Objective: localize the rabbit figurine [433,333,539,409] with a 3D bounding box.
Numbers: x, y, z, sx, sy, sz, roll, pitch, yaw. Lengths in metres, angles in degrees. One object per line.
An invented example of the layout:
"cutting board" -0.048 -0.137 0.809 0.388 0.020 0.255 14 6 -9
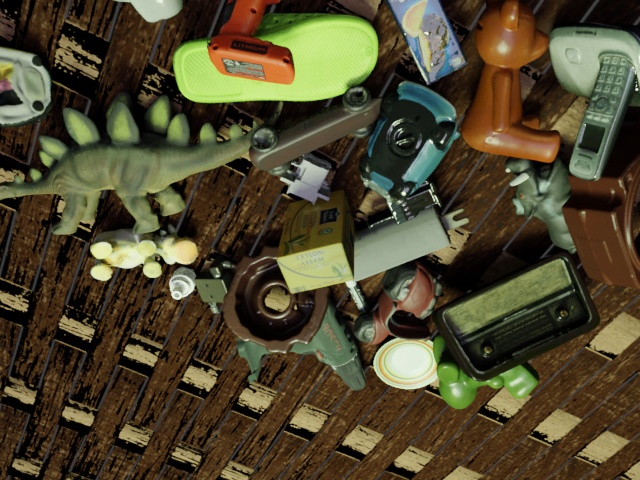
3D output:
"rabbit figurine" 0.271 0.236 0.949 0.159 0.121 0.170 32 117 -17

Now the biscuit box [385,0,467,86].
"biscuit box" 0.118 -0.304 0.684 0.059 0.063 0.202 -26 116 17

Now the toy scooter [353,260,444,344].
"toy scooter" 0.153 0.119 0.922 0.135 0.075 0.183 21 118 -16

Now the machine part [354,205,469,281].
"machine part" 0.116 0.003 0.855 0.243 0.079 0.079 -22 116 17

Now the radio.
"radio" 0.309 0.123 0.855 0.230 0.073 0.131 -25 82 1

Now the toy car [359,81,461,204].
"toy car" 0.132 -0.133 0.755 0.109 0.103 0.161 35 115 23

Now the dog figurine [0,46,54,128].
"dog figurine" -0.516 -0.203 0.770 0.219 0.191 0.108 1 105 38

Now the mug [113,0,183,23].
"mug" -0.230 -0.333 0.683 0.110 0.081 0.107 -16 126 7

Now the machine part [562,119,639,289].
"machine part" 0.442 -0.048 0.739 0.201 0.087 0.200 -41 115 -18

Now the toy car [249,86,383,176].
"toy car" -0.006 -0.155 0.756 0.202 0.053 0.089 -25 157 4

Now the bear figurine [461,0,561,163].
"bear figurine" 0.255 -0.213 0.699 0.132 0.120 0.195 6 115 -4

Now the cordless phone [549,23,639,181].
"cordless phone" 0.342 -0.175 0.684 0.089 0.147 0.184 4 110 -24

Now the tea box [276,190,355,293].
"tea box" -0.002 -0.002 0.806 0.098 0.170 0.068 -15 118 10

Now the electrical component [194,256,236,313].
"electrical component" -0.172 0.079 0.942 0.078 0.045 0.102 -7 120 28

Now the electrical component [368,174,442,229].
"electrical component" 0.121 -0.063 0.820 0.119 0.075 0.047 -20 118 18

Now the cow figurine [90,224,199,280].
"cow figurine" -0.290 0.013 0.892 0.167 0.098 0.068 -3 115 -16

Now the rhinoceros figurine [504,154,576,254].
"rhinoceros figurine" 0.350 -0.064 0.807 0.112 0.073 0.190 -31 114 28

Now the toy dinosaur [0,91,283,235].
"toy dinosaur" -0.277 -0.114 0.802 0.472 0.105 0.198 -6 117 4

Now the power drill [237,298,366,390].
"power drill" -0.037 0.203 0.983 0.207 0.086 0.231 -10 117 14

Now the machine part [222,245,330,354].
"machine part" -0.069 0.098 0.887 0.179 0.056 0.179 -1 82 8
